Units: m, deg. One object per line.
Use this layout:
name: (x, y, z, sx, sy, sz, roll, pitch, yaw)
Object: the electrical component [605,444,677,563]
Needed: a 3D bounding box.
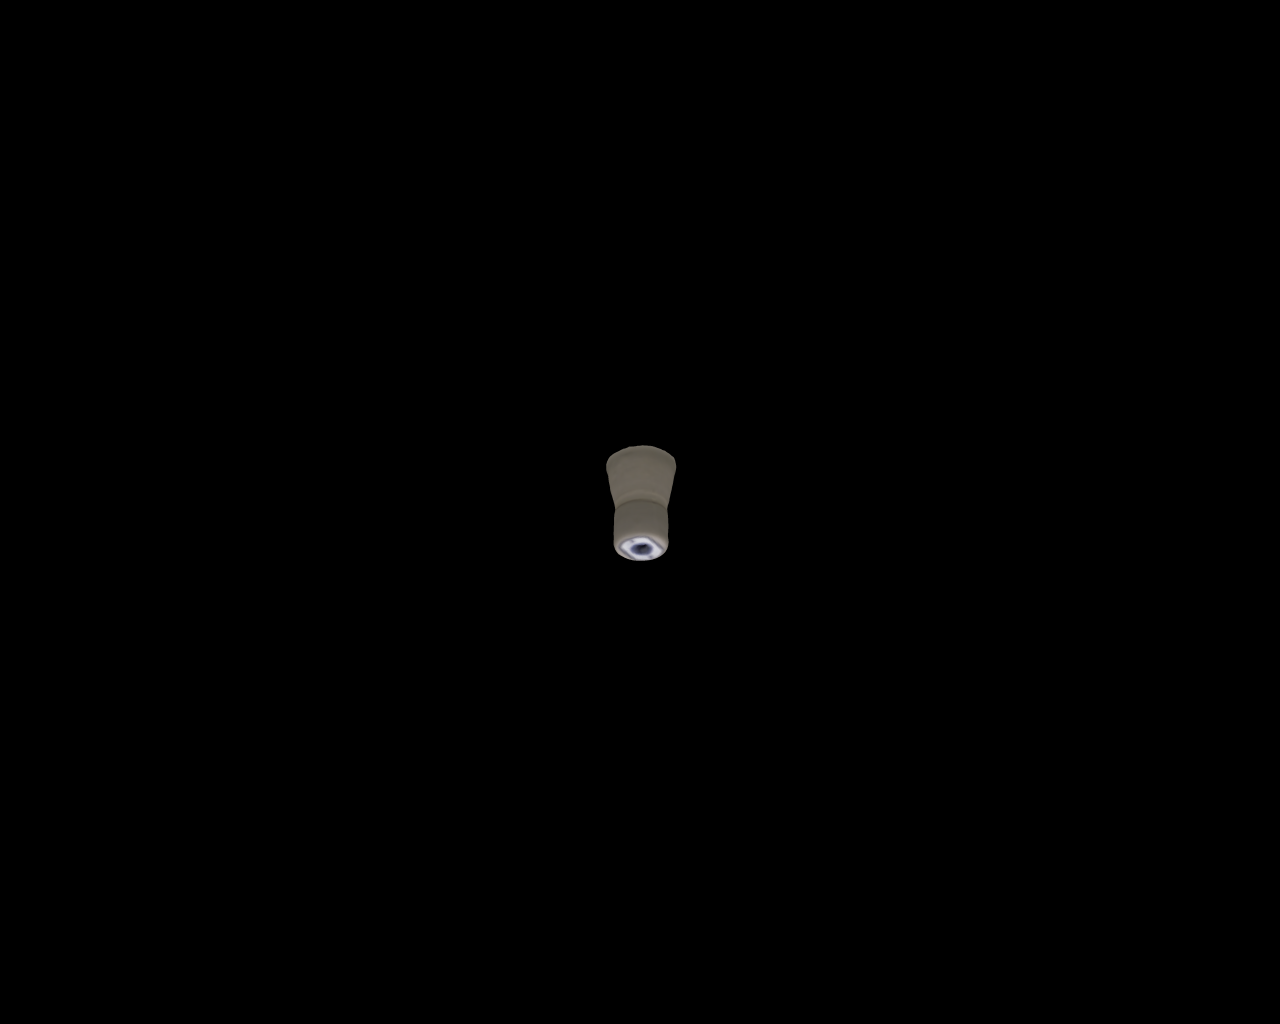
electrical component: (0.001, -0.003, 0.650, 0.044, 0.065, 0.044, 0, -33, 0)
